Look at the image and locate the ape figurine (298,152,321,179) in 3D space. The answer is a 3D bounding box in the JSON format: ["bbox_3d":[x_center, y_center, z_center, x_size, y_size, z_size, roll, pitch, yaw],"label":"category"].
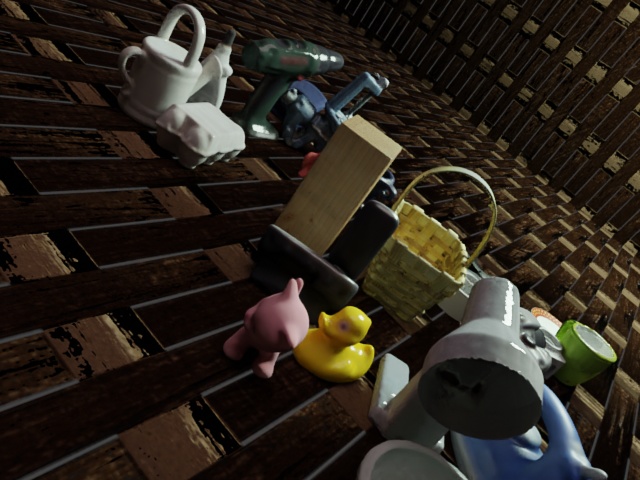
[{"bbox_3d":[0.012,-0.150,1.118,0.077,0.092,0.076,48,29,24],"label":"ape figurine"}]

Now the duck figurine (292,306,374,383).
[{"bbox_3d":[0.029,0.120,0.694,0.105,0.086,0.077,23,29,-25],"label":"duck figurine"}]

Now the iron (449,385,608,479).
[{"bbox_3d":[0.246,0.231,0.709,0.119,0.141,0.258,25,28,-21],"label":"iron"}]

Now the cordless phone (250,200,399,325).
[{"bbox_3d":[0.007,0.003,0.749,0.147,0.185,0.094,34,26,-3],"label":"cordless phone"}]

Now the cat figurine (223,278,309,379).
[{"bbox_3d":[-0.045,0.086,0.624,0.067,0.117,0.128,34,26,-3],"label":"cat figurine"}]

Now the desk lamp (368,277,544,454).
[{"bbox_3d":[0.150,0.149,0.645,0.118,0.213,0.203,34,26,-4],"label":"desk lamp"}]

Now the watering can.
[{"bbox_3d":[-0.237,-0.285,0.924,0.101,0.194,0.173,39,26,7],"label":"watering can"}]

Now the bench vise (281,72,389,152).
[{"bbox_3d":[0.032,-0.267,1.190,0.208,0.219,0.121,15,32,-36],"label":"bench vise"}]

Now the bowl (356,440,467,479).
[{"bbox_3d":[0.086,0.273,0.519,0.168,0.074,0.167,28,27,-15],"label":"bowl"}]

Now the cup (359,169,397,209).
[{"bbox_3d":[0.094,-0.099,1.129,0.092,0.095,0.117,2,42,-49],"label":"cup"}]

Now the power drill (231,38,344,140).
[{"bbox_3d":[-0.077,-0.305,1.136,0.230,0.208,0.075,0,43,-51],"label":"power drill"}]

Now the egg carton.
[{"bbox_3d":[-0.192,-0.172,0.932,0.107,0.069,0.151,40,26,8],"label":"egg carton"}]

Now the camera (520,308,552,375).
[{"bbox_3d":[0.336,0.174,0.959,0.137,0.100,0.143,12,34,-40],"label":"camera"}]

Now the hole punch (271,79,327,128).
[{"bbox_3d":[-0.051,-0.315,1.318,0.108,0.091,0.101,46,28,21],"label":"hole punch"}]

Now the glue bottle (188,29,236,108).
[{"bbox_3d":[-0.193,-0.296,1.021,0.078,0.173,0.037,32,26,-7],"label":"glue bottle"}]
